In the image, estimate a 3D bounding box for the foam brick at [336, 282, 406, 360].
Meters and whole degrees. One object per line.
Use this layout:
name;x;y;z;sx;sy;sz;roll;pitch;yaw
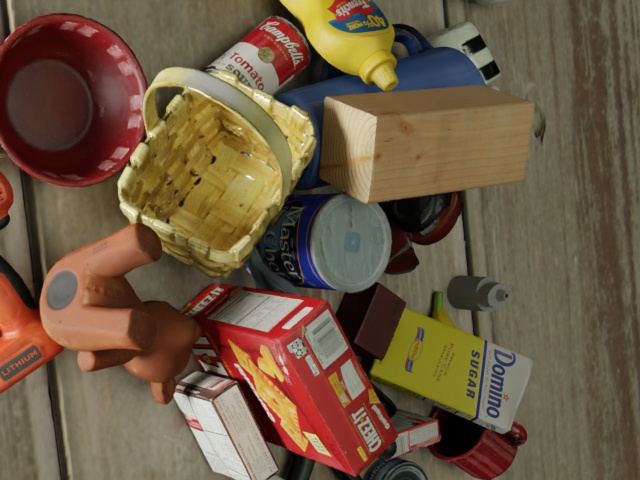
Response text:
foam brick;0.054;0.093;1.238;0.053;0.051;0.078;36;70;-33

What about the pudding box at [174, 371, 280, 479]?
pudding box;-0.098;0.195;1.101;0.039;0.090;0.113;-36;111;-30

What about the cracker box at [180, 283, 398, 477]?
cracker box;-0.039;0.134;1.066;0.072;0.214;0.164;-38;112;-27

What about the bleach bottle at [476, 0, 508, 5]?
bleach bottle;0.166;-0.355;1.307;0.250;0.068;0.102;9;86;-39

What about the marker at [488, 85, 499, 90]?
marker;0.182;-0.166;1.348;0.120;0.020;0.020;-32;109;-32

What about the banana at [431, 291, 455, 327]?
banana;0.195;0.152;1.352;0.197;0.037;0.069;48;65;-27

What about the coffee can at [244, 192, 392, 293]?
coffee can;-0.007;0.001;1.133;0.102;0.141;0.103;-1;92;-37

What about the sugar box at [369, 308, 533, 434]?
sugar box;0.154;0.152;1.258;0.176;0.048;0.093;21;75;5

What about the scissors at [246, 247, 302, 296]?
scissors;-0.060;0.022;1.106;0.016;0.096;0.202;-24;96;-30

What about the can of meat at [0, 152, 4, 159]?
can of meat;-0.343;-0.092;0.934;0.101;0.058;0.084;-29;105;-33

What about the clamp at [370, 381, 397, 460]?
clamp;0.018;0.144;1.164;0.036;0.164;0.210;-40;99;6

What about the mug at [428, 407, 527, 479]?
mug;0.200;0.242;1.313;0.081;0.117;0.093;39;47;-36

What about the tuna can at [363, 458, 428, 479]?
tuna can;0.091;0.305;1.280;0.085;0.034;0.086;0;91;-37

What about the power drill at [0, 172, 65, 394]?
power drill;-0.325;0.050;0.948;0.184;0.057;0.187;-34;110;-32

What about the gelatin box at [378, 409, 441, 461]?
gelatin box;0.085;0.228;1.249;0.089;0.073;0.030;-11;99;-37

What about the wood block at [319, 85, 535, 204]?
wood block;0.112;-0.103;1.105;0.205;0.091;0.090;-9;115;-32

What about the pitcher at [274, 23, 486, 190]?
pitcher;0.057;-0.143;1.196;0.242;0.149;0.145;-17;129;-32

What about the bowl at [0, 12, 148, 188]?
bowl;-0.244;-0.129;1.007;0.161;0.055;0.162;-1;91;-37

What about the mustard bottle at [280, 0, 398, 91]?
mustard bottle;0.025;-0.234;1.143;0.096;0.058;0.192;-16;64;-38

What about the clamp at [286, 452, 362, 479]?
clamp;0.005;0.232;1.211;0.120;0.039;0.171;4;88;-41

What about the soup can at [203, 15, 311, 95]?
soup can;-0.068;-0.182;1.130;0.102;0.069;0.068;-44;115;-27
